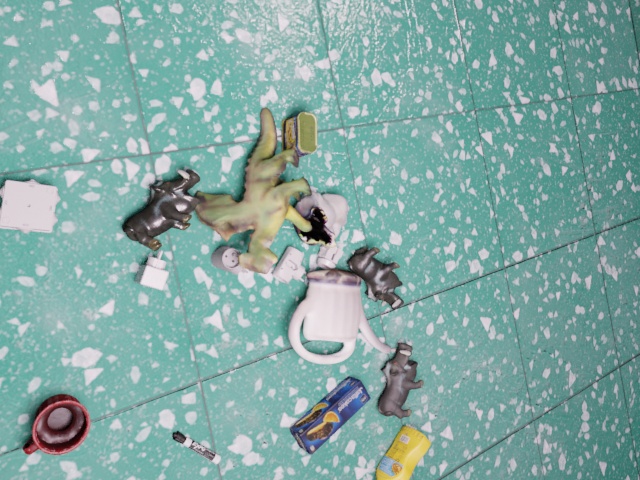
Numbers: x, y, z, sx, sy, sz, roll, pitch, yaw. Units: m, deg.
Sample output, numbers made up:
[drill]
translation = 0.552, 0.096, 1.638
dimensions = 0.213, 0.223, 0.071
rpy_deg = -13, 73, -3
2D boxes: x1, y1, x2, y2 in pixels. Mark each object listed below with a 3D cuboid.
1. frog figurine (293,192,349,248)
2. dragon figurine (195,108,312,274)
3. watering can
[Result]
[frog figurine]
translation = 0.004, -0.063, 1.255
dimensions = 0.136, 0.121, 0.163
rpy_deg = 50, 30, -17
[dragon figurine]
translation = -0.156, -0.107, 1.128
dimensions = 0.244, 0.119, 0.418
rpy_deg = -17, 63, -14
[watering can]
translation = 0.061, 0.186, 1.261
dimensions = 0.346, 0.104, 0.226
rpy_deg = 10, 82, -42
